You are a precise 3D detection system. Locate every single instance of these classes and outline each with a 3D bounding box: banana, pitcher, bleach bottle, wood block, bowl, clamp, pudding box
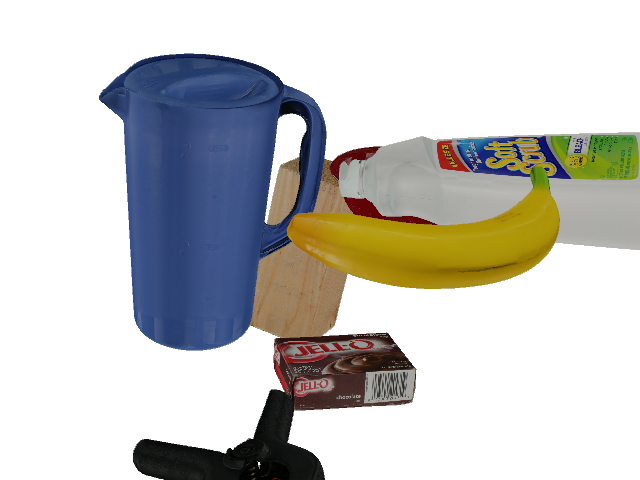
[{"bbox_3d":[0.076,-0.001,0.630,0.197,0.037,0.070,-11,43,-32],"label":"banana"},{"bbox_3d":[-0.095,-0.030,0.924,0.149,0.243,0.144,24,33,31],"label":"pitcher"},{"bbox_3d":[0.136,-0.040,0.811,0.251,0.068,0.102,2,35,16],"label":"bleach bottle"},{"bbox_3d":[-0.015,0.010,1.297,0.090,0.206,0.090,20,22,17],"label":"wood block"},{"bbox_3d":[0.088,-0.044,1.078,0.162,0.055,0.162,4,24,-2],"label":"bowl"},{"bbox_3d":[-0.057,0.153,0.701,0.120,0.039,0.172,-22,18,-10],"label":"clamp"},{"bbox_3d":[0.020,0.116,0.962,0.113,0.039,0.090,0,17,-13],"label":"pudding box"}]
